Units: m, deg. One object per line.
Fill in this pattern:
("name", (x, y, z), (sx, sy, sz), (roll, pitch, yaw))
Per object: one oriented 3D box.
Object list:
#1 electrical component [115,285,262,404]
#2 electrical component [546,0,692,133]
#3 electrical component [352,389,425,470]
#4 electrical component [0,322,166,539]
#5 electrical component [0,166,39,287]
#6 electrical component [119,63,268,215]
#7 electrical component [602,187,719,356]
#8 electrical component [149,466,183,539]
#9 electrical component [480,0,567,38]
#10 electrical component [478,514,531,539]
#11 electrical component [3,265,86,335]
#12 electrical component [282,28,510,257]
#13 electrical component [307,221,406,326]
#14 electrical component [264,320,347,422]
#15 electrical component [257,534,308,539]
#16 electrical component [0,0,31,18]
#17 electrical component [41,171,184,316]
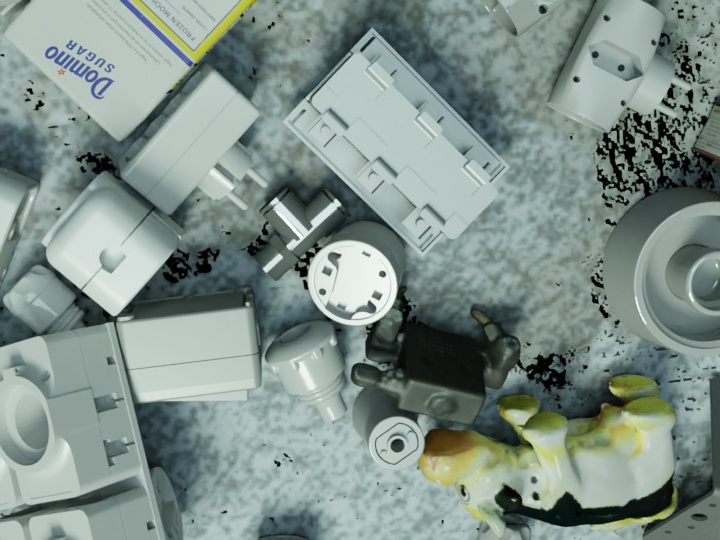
("electrical component", (-0.109, 0.049, 0.662), (0.096, 0.061, 0.061), (-7, 100, -4))
("electrical component", (0.168, -0.122, 0.669), (0.079, 0.043, 0.077), (25, 96, -9))
("electrical component", (0.020, 0.101, 0.681), (0.044, 0.065, 0.044), (-1, 99, -5))
("electrical component", (-0.180, 0.135, 0.625), (0.105, 0.060, 0.186), (-16, 87, 33))
("electrical component", (-0.240, -0.019, 0.642), (0.059, 0.053, 0.095), (23, 97, -9))
("electrical component", (-0.090, -0.068, 0.652), (0.076, 0.047, 0.083), (41, 93, -22))
("electrical component", (0.217, 0.003, 0.686), (0.108, 0.060, 0.108), (-1, 100, -5))
("electrical component", (-0.144, 0.158, 0.681), (0.047, 0.055, 0.055), (-17, 101, 2))
("electrical component", (0.101, -0.196, 0.650), (0.077, 0.044, 0.079), (-40, 101, 2))
("electrical component", (0.093, 0.196, 0.720), (0.035, 0.035, 0.061), (7, 101, -7))
("electrical component", (-0.188, 0.027, 0.665), (0.035, 0.035, 0.061), (-44, 104, 3))
("electrical component", (0.024, -0.076, 0.653), (0.121, 0.063, 0.078), (44, 93, -10))
("electrical component", (0.000, 0.000, 0.665), (0.055, 0.047, 0.055), (4, 111, 11))
("electrical component", (-0.028, 0.066, 0.682), (0.048, 0.048, 0.062), (-26, 108, -1))
("electrical component", (-0.069, 0.218, 0.703), (0.079, 0.043, 0.077), (1, 99, -5))
("electrical component", (-0.205, -0.175, 0.618), (0.066, 0.055, 0.048), (-41, 101, 2))
("electrical component", (-0.145, -0.018, 0.630), (0.059, 0.095, 0.053), (42, 93, -10))
